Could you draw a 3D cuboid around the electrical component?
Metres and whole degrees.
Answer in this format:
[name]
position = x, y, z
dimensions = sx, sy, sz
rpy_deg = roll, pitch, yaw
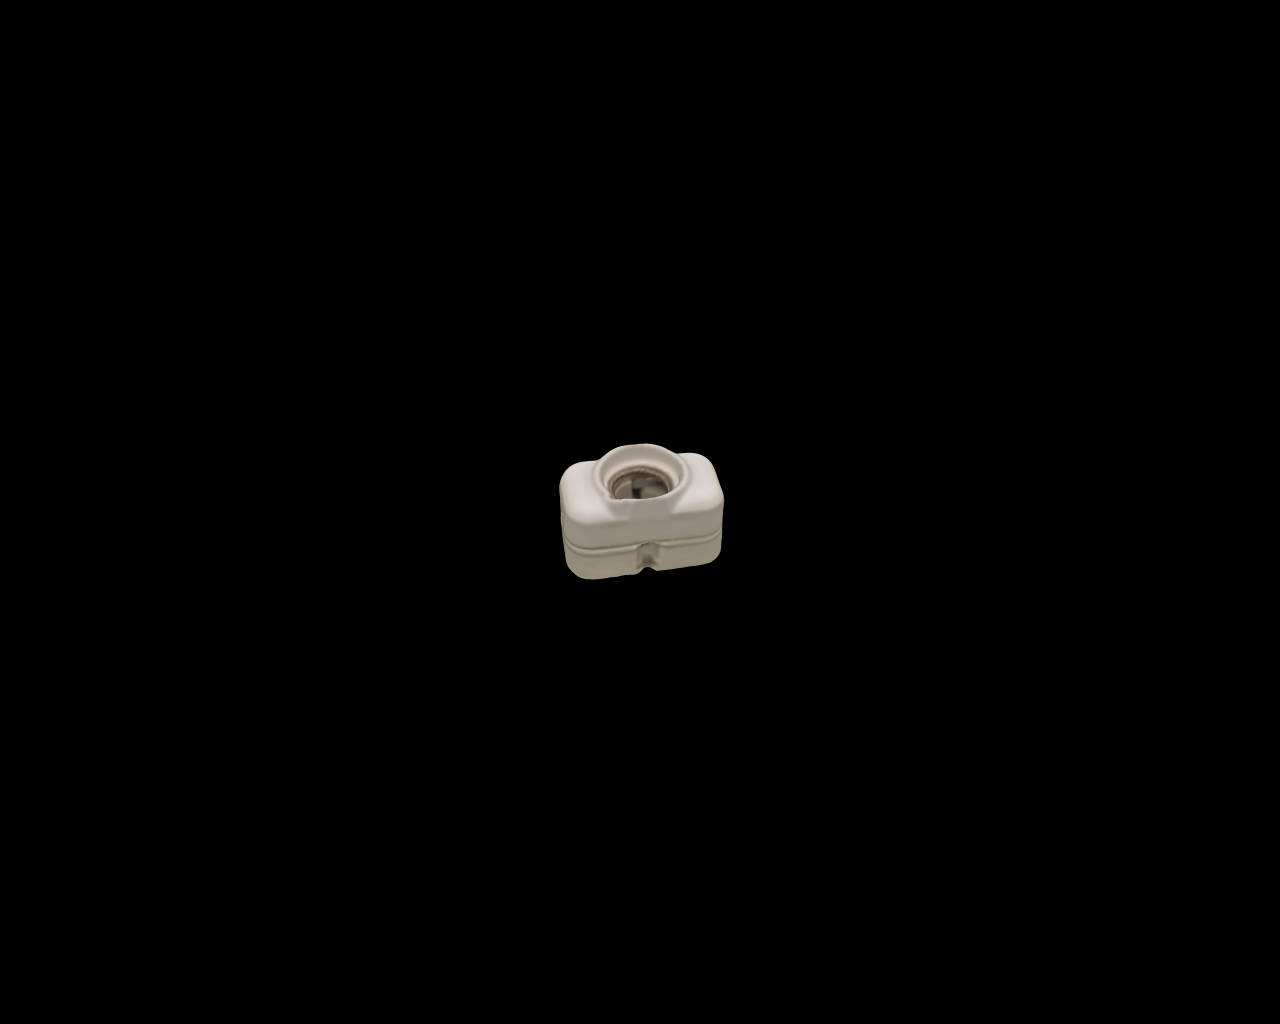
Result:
[electrical component]
position = 0.001, -0.003, 0.650
dimensions = 0.095, 0.059, 0.054
rpy_deg = -6, 43, -7
